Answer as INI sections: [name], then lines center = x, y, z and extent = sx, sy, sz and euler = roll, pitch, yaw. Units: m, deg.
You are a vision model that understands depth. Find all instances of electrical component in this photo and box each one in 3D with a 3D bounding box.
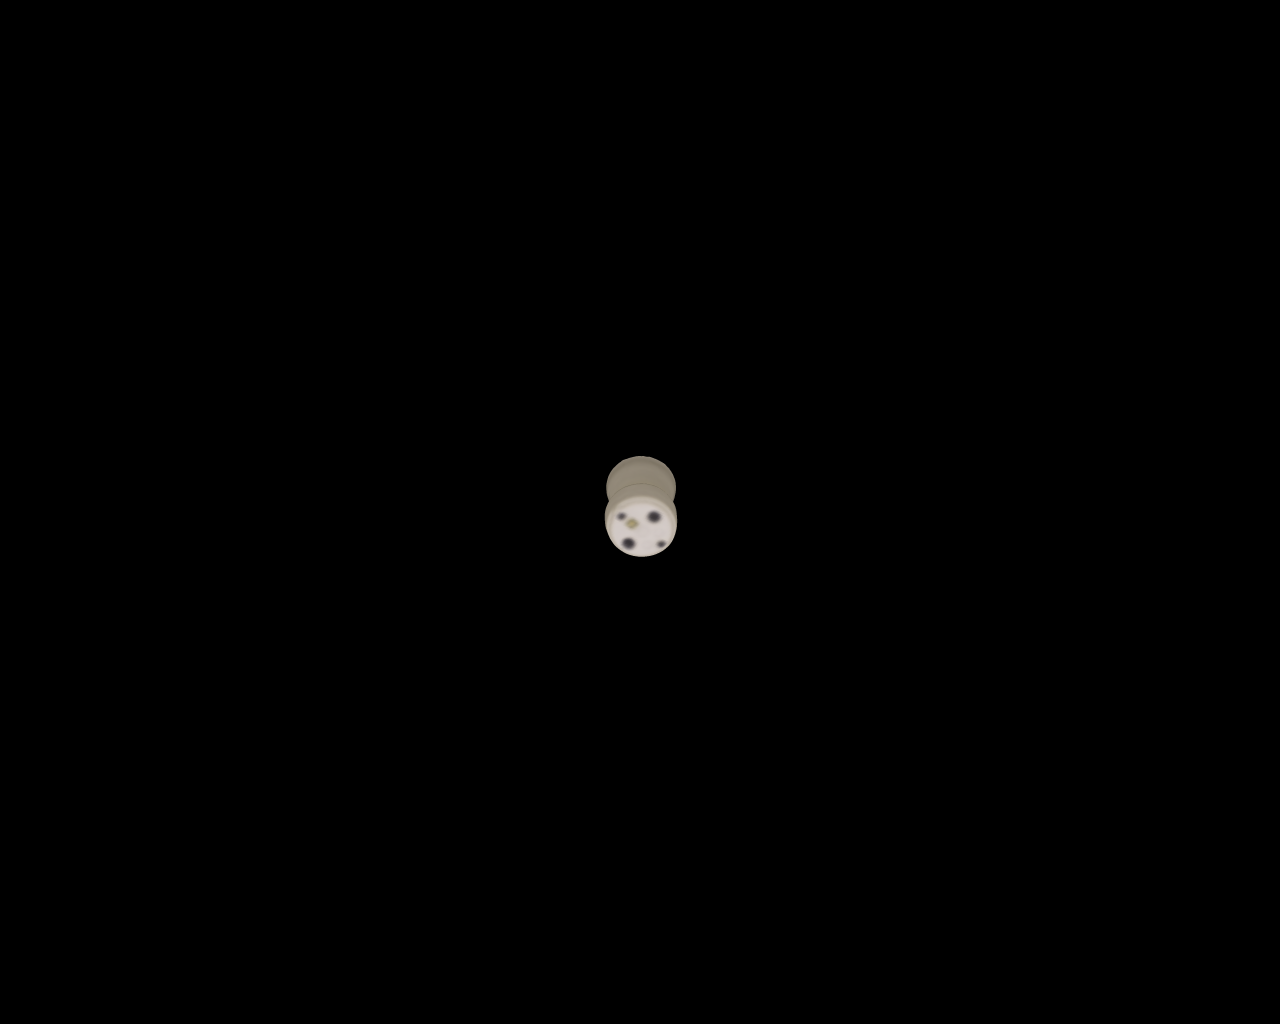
[electrical component]
center = 0.001, -0.003, 0.650
extent = 0.045, 0.044, 0.055
euler = 0, 30, 0
